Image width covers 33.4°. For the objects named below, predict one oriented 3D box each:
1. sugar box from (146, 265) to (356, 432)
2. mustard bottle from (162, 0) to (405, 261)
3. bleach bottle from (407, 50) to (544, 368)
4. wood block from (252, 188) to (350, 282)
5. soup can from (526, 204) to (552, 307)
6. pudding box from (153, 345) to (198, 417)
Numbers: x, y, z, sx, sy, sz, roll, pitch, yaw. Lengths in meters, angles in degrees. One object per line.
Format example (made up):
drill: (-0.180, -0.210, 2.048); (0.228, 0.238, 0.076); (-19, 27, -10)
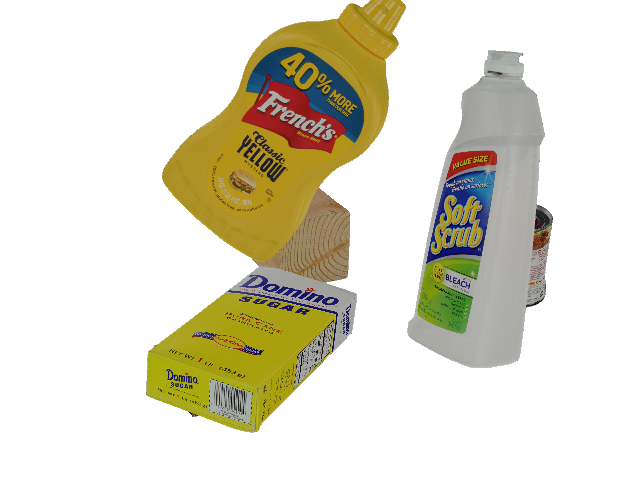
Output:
sugar box: (-0.048, 0.077, 0.828); (0.093, 0.048, 0.176); (16, 29, 20)
mustard bottle: (-0.012, -0.083, 0.696); (0.096, 0.192, 0.058); (41, 19, -2)
bleach bottle: (0.131, -0.029, 0.874); (0.067, 0.251, 0.103); (-4, 16, -32)
wood block: (-0.049, -0.025, 1.330); (0.090, 0.090, 0.206); (-10, 26, -23)
soup can: (0.226, 0.016, 1.214); (0.068, 0.102, 0.068); (-2, 30, 1)
pudding box: (-0.095, 0.125, 1.047); (0.113, 0.039, 0.090); (-14, 27, -29)
